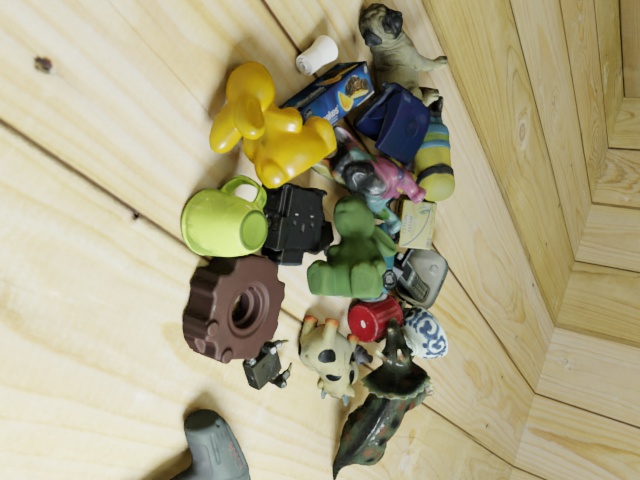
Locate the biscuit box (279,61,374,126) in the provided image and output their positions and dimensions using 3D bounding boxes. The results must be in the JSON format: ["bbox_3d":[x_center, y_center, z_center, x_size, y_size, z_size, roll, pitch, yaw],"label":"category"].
[{"bbox_3d":[0.009,-0.228,0.887,0.203,0.063,0.059,-47,132,-36],"label":"biscuit box"}]

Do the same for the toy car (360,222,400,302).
[{"bbox_3d":[0.087,0.035,1.042,0.103,0.109,0.161,17,77,-30],"label":"toy car"}]

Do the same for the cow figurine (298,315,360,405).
[{"bbox_3d":[0.023,0.234,1.025,0.194,0.086,0.127,48,56,-51],"label":"cow figurine"}]

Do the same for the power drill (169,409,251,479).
[{"bbox_3d":[-0.185,0.384,0.793,0.207,0.086,0.231,-30,122,-41],"label":"power drill"}]

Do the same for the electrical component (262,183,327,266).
[{"bbox_3d":[-0.049,-0.025,0.874,0.115,0.058,0.134,2,98,-52],"label":"electrical component"}]

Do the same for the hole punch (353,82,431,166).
[{"bbox_3d":[0.141,-0.207,0.970,0.142,0.092,0.116,19,122,-46],"label":"hole punch"}]

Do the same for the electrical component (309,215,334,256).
[{"bbox_3d":[-0.002,-0.003,0.973,0.063,0.021,0.093,-41,131,-39],"label":"electrical component"}]

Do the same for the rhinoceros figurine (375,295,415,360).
[{"bbox_3d":[0.180,0.199,1.234,0.112,0.073,0.190,-58,140,-23],"label":"rhinoceros figurine"}]

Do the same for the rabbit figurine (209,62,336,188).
[{"bbox_3d":[-0.083,-0.162,0.754,0.162,0.122,0.173,-37,107,-48],"label":"rabbit figurine"}]

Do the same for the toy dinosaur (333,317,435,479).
[{"bbox_3d":[0.106,0.361,1.073,0.192,0.131,0.404,13,107,-61],"label":"toy dinosaur"}]

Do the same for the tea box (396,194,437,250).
[{"bbox_3d":[0.196,-0.042,1.124,0.169,0.068,0.098,-55,151,-81],"label":"tea box"}]

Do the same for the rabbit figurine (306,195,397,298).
[{"bbox_3d":[0.068,0.012,0.907,0.159,0.121,0.170,11,78,-54],"label":"rabbit figurine"}]

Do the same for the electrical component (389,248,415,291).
[{"bbox_3d":[0.146,0.056,1.110,0.119,0.048,0.075,-61,-177,20],"label":"electrical component"}]

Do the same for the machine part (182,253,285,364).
[{"bbox_3d":[-0.123,0.099,0.811,0.179,0.056,0.179,-20,115,-51],"label":"machine part"}]

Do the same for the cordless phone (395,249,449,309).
[{"bbox_3d":[0.215,0.060,1.235,0.184,0.089,0.146,51,60,-42],"label":"cordless phone"}]

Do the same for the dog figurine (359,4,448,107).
[{"bbox_3d":[0.127,-0.323,1.007,0.190,0.121,0.172,20,80,-40],"label":"dog figurine"}]

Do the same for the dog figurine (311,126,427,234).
[{"bbox_3d":[0.079,-0.123,0.980,0.219,0.192,0.108,33,109,-27],"label":"dog figurine"}]

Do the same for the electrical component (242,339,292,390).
[{"bbox_3d":[-0.086,0.207,0.901,0.078,0.045,0.102,-34,126,-45],"label":"electrical component"}]

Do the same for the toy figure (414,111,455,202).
[{"bbox_3d":[0.216,-0.163,1.043,0.089,0.082,0.180,34,54,-79],"label":"toy figure"}]

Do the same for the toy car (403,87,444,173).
[{"bbox_3d":[0.198,-0.221,1.116,0.053,0.089,0.202,10,94,-72],"label":"toy car"}]
